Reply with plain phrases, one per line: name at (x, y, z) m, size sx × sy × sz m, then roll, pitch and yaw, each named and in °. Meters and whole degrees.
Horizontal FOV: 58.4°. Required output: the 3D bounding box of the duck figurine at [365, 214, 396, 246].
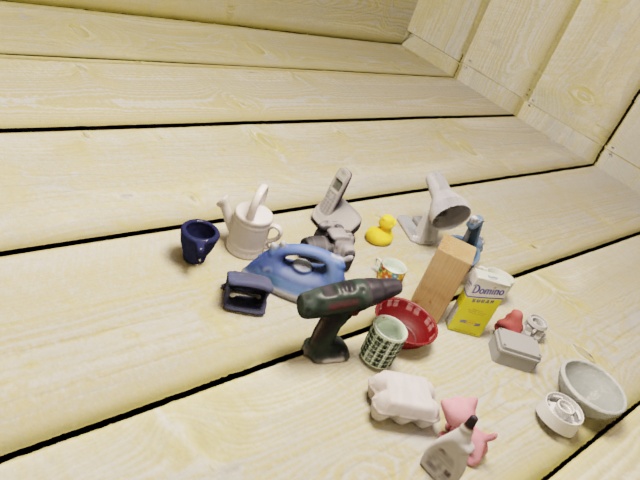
duck figurine at (0.187, -0.036, 1.699) m, size 0.105 × 0.086 × 0.077 m, roll -15°, pitch 47°, yaw -42°

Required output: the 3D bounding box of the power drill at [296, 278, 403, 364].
power drill at (0.048, 0.165, 1.221) m, size 0.230 × 0.208 × 0.075 m, roll 0°, pitch 38°, yaw -29°

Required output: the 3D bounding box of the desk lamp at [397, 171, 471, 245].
desk lamp at (0.345, -0.087, 1.743) m, size 0.118 × 0.213 × 0.202 m, roll 2°, pitch 37°, yaw -26°

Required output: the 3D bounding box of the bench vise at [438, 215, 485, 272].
bench vise at (0.416, 0.003, 1.646) m, size 0.121 × 0.220 × 0.208 m, roll 29°, pitch 34°, yaw 12°

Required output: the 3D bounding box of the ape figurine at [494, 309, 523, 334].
ape figurine at (0.502, 0.219, 1.498) m, size 0.078 × 0.092 × 0.076 m, roll 18°, pitch 33°, yaw -4°

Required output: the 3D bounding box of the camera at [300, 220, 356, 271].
camera at (0.014, 0.005, 1.531) m, size 0.137 × 0.101 × 0.143 m, roll 0°, pitch 38°, yaw -28°

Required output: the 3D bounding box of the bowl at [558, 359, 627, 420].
bowl at (0.638, 0.369, 1.372) m, size 0.167 × 0.075 × 0.167 m, roll 14°, pitch 33°, yaw -10°

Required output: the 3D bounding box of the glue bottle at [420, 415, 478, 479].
glue bottle at (0.249, 0.380, 1.053) m, size 0.037 × 0.173 × 0.078 m, roll -15°, pitch 47°, yaw -42°

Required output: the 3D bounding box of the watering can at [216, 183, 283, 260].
watering can at (-0.175, -0.056, 1.431) m, size 0.173 × 0.194 × 0.101 m, roll 11°, pitch 34°, yaw -15°

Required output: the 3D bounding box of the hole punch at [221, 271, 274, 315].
hole punch at (-0.165, 0.104, 1.300) m, size 0.109 × 0.091 × 0.101 m, roll 11°, pitch 34°, yaw -14°

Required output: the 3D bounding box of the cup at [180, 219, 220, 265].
cup at (-0.288, 0.020, 1.351) m, size 0.092 × 0.095 × 0.117 m, roll 7°, pitch 35°, yaw -19°

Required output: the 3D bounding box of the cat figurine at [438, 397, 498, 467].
cat figurine at (0.294, 0.368, 1.146) m, size 0.127 × 0.118 × 0.067 m, roll 35°, pitch 36°, yaw 21°

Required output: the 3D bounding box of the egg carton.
egg carton at (0.172, 0.329, 1.180) m, size 0.150 × 0.069 × 0.107 m, roll 12°, pitch 34°, yaw -13°

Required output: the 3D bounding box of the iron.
iron at (-0.050, 0.062, 1.377) m, size 0.258 × 0.141 × 0.118 m, roll 16°, pitch 33°, yaw -7°

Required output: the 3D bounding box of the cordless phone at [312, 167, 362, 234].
cordless phone at (0.064, -0.103, 1.638) m, size 0.094 × 0.185 × 0.147 m, roll -15°, pitch 47°, yaw -42°
